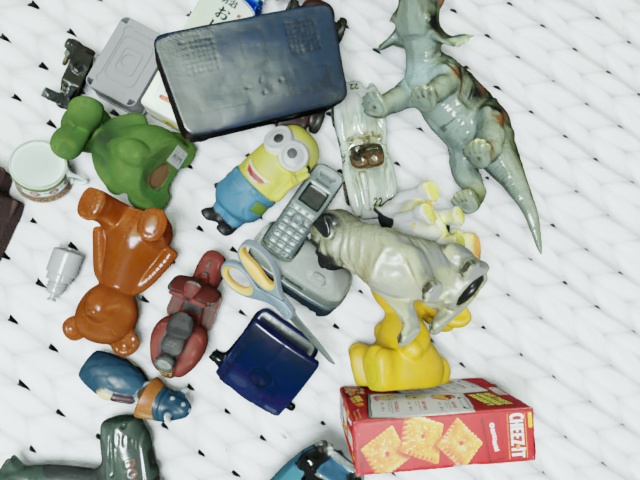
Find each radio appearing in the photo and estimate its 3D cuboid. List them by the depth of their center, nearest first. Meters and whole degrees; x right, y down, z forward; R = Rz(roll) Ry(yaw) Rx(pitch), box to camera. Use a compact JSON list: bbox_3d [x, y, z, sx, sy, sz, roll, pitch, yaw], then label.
[{"bbox_3d":[-0.085,-0.213,0.696,0.230,0.073,0.131,-17,97,-13],"label":"radio"}]

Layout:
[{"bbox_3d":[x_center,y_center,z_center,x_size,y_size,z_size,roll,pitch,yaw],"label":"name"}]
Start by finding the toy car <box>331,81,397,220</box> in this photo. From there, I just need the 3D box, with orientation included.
[{"bbox_3d":[0.063,-0.130,0.770,0.073,0.056,0.201,-9,87,-5],"label":"toy car"}]

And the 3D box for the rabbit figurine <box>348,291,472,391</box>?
[{"bbox_3d":[0.118,0.111,0.727,0.162,0.122,0.173,-6,76,-4],"label":"rabbit figurine"}]

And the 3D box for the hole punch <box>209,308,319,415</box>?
[{"bbox_3d":[-0.070,0.167,0.725,0.142,0.092,0.115,35,88,-5],"label":"hole punch"}]

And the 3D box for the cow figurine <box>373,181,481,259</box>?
[{"bbox_3d":[0.151,-0.008,0.742,0.167,0.098,0.068,36,52,-36],"label":"cow figurine"}]

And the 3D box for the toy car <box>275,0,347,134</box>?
[{"bbox_3d":[-0.024,-0.245,0.773,0.089,0.053,0.202,13,90,-18],"label":"toy car"}]

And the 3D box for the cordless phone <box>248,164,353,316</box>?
[{"bbox_3d":[-0.001,-0.002,0.745,0.146,0.088,0.184,34,80,0],"label":"cordless phone"}]

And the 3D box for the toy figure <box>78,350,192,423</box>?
[{"bbox_3d":[-0.245,0.201,0.722,0.154,0.057,0.064,28,63,2],"label":"toy figure"}]

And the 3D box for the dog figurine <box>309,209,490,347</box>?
[{"bbox_3d":[0.099,0.018,0.679,0.191,0.172,0.121,46,122,32],"label":"dog figurine"}]

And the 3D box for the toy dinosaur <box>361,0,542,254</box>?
[{"bbox_3d":[0.201,-0.176,0.753,0.404,0.131,0.192,49,55,-13],"label":"toy dinosaur"}]

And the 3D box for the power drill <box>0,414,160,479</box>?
[{"bbox_3d":[-0.306,0.352,0.697,0.207,0.086,0.232,-3,84,-1],"label":"power drill"}]

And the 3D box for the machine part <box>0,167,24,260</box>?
[{"bbox_3d":[-0.525,-0.031,0.708,0.201,0.087,0.201,23,84,-3],"label":"machine part"}]

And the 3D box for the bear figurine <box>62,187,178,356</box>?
[{"bbox_3d":[-0.270,0.048,0.700,0.120,0.132,0.196,21,79,4],"label":"bear figurine"}]

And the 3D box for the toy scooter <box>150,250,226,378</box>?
[{"bbox_3d":[-0.172,0.099,0.698,0.075,0.135,0.183,22,86,-4],"label":"toy scooter"}]

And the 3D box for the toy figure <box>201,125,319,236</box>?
[{"bbox_3d":[-0.081,-0.085,0.740,0.082,0.089,0.180,42,104,-15],"label":"toy figure"}]

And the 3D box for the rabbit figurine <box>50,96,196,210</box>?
[{"bbox_3d":[-0.283,-0.123,0.712,0.170,0.159,0.121,29,94,14],"label":"rabbit figurine"}]

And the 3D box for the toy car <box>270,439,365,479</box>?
[{"bbox_3d":[-0.016,0.328,0.706,0.109,0.103,0.161,35,95,1],"label":"toy car"}]

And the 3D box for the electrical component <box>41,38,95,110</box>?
[{"bbox_3d":[-0.348,-0.228,0.745,0.045,0.078,0.102,23,84,-22],"label":"electrical component"}]
